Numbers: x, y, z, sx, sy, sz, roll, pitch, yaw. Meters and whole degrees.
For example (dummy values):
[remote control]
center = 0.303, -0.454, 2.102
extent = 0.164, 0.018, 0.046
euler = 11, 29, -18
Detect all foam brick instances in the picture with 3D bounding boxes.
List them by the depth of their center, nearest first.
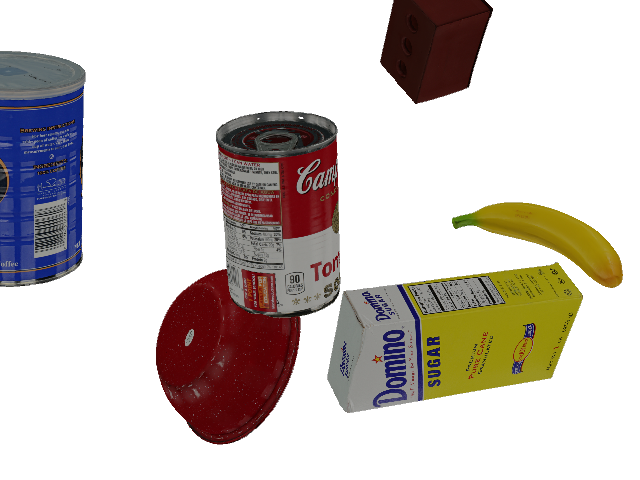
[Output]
[foam brick]
center = 0.083, -0.149, 0.784
extent = 0.051, 0.053, 0.078
euler = -22, -33, -24

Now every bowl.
[bowl]
center = -0.090, 0.087, 0.899
extent = 0.055, 0.162, 0.162
euler = 23, -15, -38

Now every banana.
[banana]
center = 0.220, -0.001, 1.025
extent = 0.069, 0.037, 0.198
euler = -39, 37, -25

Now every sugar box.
[sugar box]
center = 0.098, 0.072, 0.789
extent = 0.176, 0.093, 0.048
euler = -9, 42, -20

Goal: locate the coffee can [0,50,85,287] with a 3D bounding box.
[coffee can]
center = -0.218, -0.052, 0.748
extent = 0.103, 0.140, 0.103
euler = 5, 23, -2

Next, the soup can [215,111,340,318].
[soup can]
center = -0.023, -0.015, 0.612
extent = 0.068, 0.102, 0.068
euler = -2, 25, 1
